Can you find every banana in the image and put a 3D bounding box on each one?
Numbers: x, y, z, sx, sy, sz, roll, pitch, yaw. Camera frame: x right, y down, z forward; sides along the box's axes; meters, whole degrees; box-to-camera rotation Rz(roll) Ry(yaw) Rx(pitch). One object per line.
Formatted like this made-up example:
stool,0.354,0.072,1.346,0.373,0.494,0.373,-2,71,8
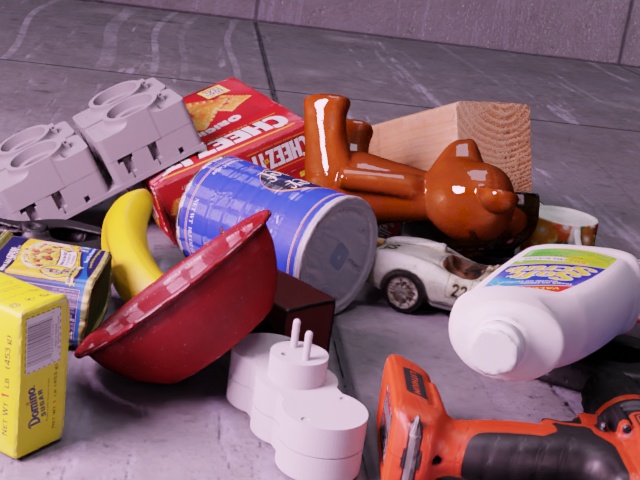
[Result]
banana,-0.144,0.014,0.868,0.069,0.037,0.198,13,28,-36

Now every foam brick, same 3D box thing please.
foam brick,-0.035,0.057,0.788,0.051,0.053,0.078,-10,24,-43

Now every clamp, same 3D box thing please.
clamp,0.262,0.096,0.818,0.210,0.036,0.164,7,16,6
clamp,-0.242,0.009,0.880,0.171,0.039,0.120,4,29,-17

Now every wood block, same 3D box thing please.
wood block,0.127,-0.088,1.138,0.090,0.091,0.206,-1,-1,-26

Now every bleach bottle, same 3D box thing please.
bleach bottle,0.154,0.051,0.721,0.103,0.068,0.250,6,9,22

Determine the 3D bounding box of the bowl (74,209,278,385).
bowl,-0.084,0.048,0.717,0.162,0.055,0.162,-35,9,6

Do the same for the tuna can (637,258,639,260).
tuna can,0.304,0.045,1.002,0.086,0.034,0.086,7,18,-2

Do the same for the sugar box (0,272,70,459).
sugar box,-0.231,0.056,0.645,0.176,0.093,0.048,16,19,26

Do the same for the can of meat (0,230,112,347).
can of meat,-0.201,0.036,0.780,0.084,0.057,0.102,9,18,-3

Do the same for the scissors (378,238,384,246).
scissors,-0.007,0.001,1.039,0.202,0.016,0.096,14,16,22

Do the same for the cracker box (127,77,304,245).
cracker box,-0.115,-0.089,1.087,0.164,0.072,0.214,-26,27,-14

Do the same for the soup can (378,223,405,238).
soup can,0.032,-0.036,1.086,0.102,0.068,0.068,5,18,-8

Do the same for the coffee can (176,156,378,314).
coffee can,-0.037,-0.005,0.902,0.140,0.103,0.102,20,22,35

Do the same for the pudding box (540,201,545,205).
pudding box,0.200,-0.036,1.207,0.090,0.039,0.113,5,20,-13

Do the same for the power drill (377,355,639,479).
power drill,0.131,0.117,0.666,0.187,0.057,0.184,7,14,0

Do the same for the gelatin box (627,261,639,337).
gelatin box,0.269,0.051,0.930,0.089,0.030,0.073,17,47,26
